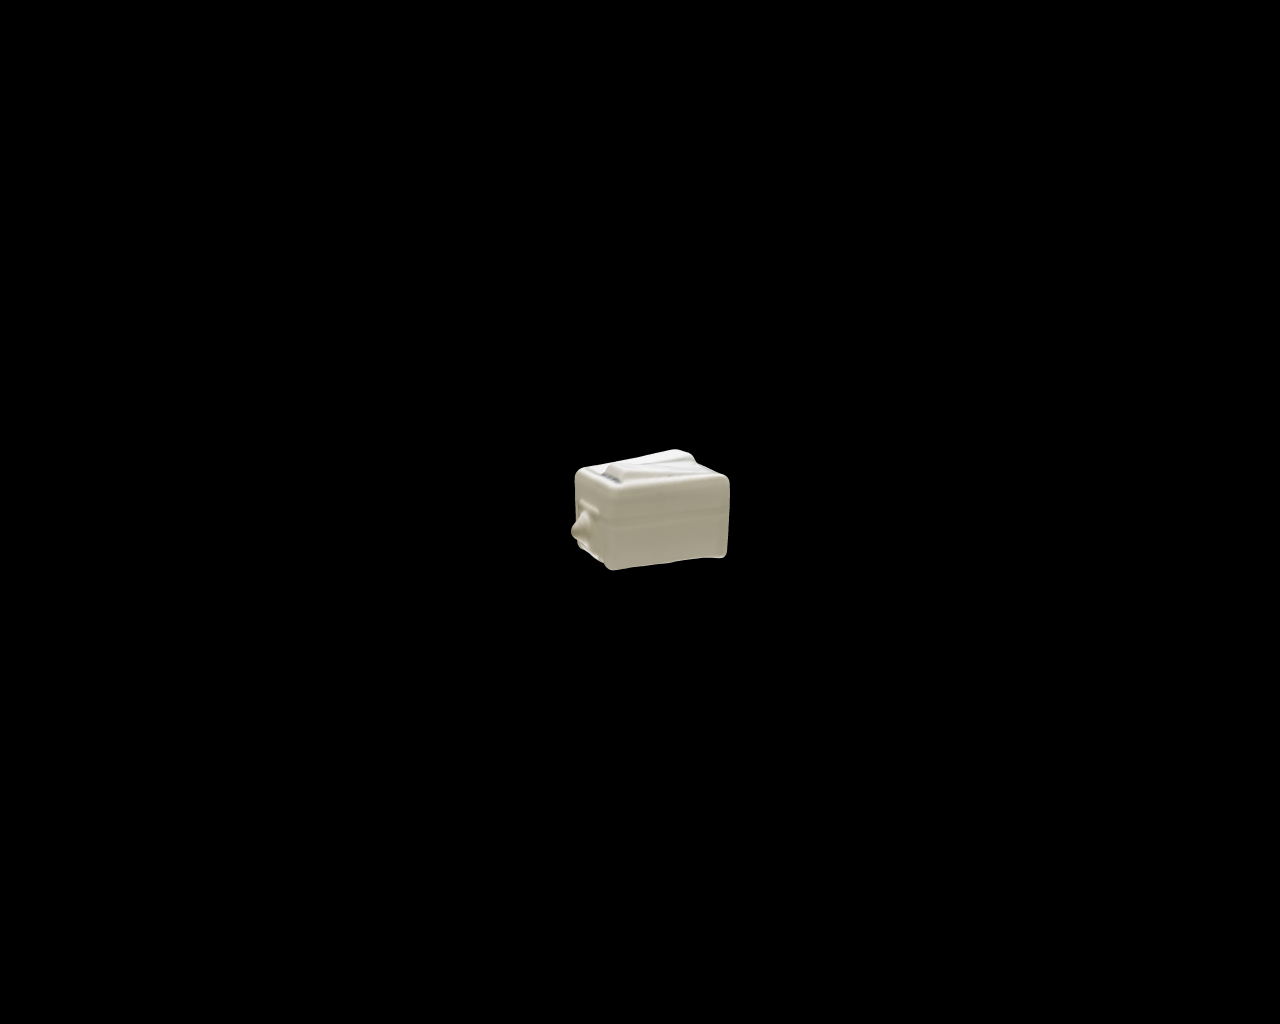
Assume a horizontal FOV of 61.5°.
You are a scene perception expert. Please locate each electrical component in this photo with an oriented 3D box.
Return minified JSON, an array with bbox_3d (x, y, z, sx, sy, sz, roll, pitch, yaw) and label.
[{"bbox_3d":[0.001,-0.003,0.650,0.096,0.061,0.062,-6,16,-22],"label":"electrical component"}]
